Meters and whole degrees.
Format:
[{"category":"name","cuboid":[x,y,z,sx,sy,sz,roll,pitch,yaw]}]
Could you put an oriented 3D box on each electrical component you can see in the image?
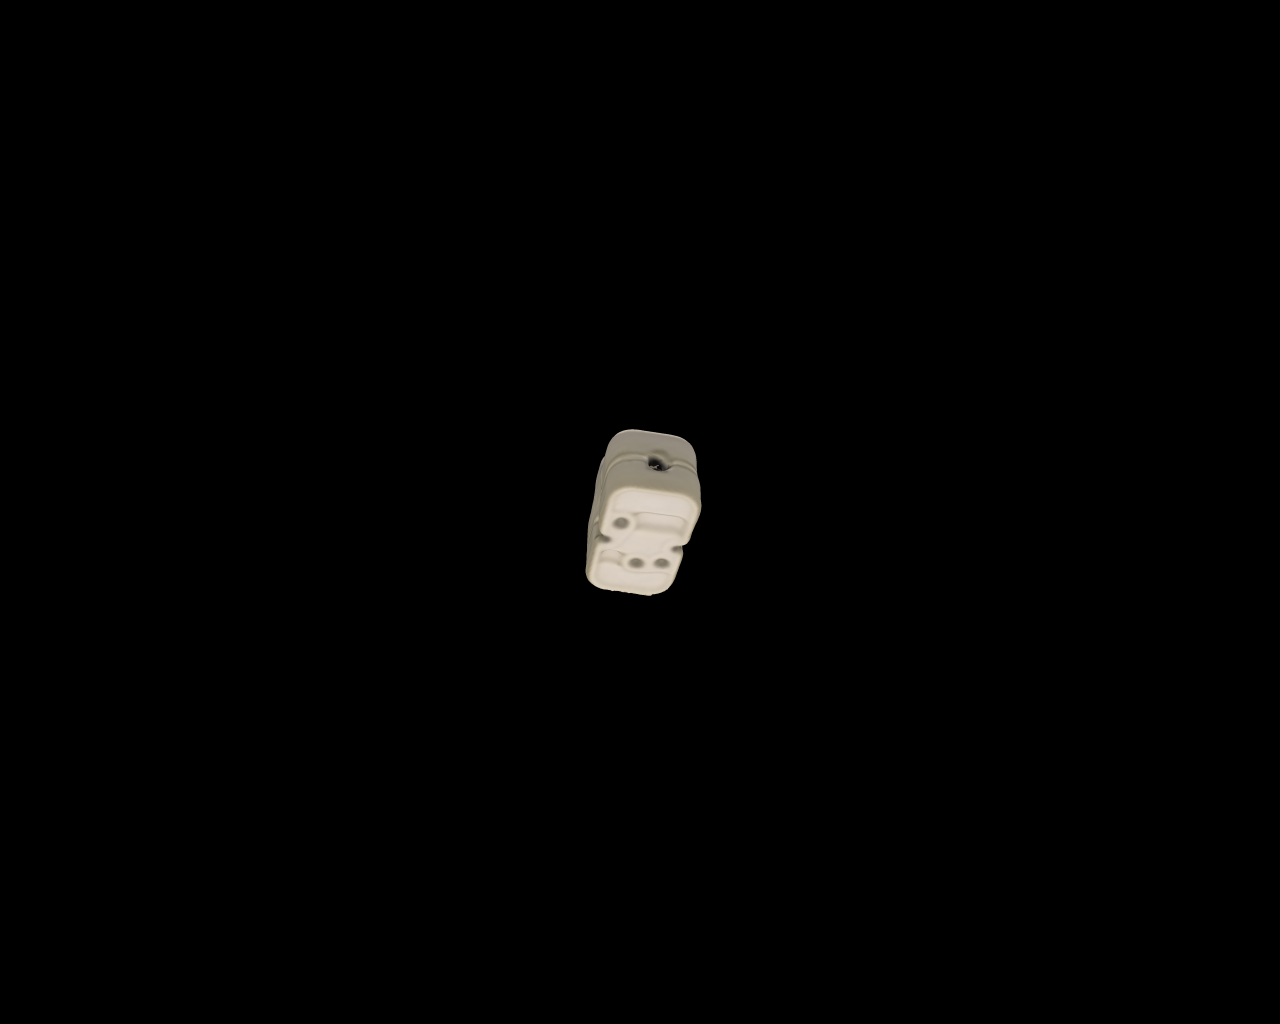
[{"category":"electrical component","cuboid":[0.001,-0.003,0.650,0.054,0.059,0.095,8,-43,-8]}]
